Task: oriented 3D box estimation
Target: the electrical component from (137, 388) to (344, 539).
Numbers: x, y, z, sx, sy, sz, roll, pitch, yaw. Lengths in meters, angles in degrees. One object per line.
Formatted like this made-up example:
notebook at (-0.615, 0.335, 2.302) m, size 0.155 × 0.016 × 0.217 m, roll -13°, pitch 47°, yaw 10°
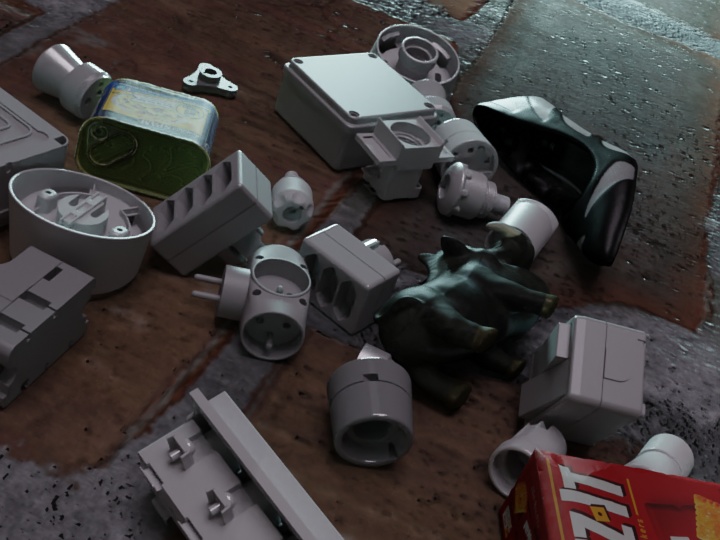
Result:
electrical component at (-0.064, 0.133, 0.579) m, size 0.063 × 0.078 × 0.121 m, roll -31°, pitch 56°, yaw -22°

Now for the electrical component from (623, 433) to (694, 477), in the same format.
electrical component at (0.201, 0.138, 0.727) m, size 0.044 × 0.044 × 0.065 m, roll 34°, pitch 33°, yaw 19°

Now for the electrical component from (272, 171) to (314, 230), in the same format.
electrical component at (-0.055, -0.060, 0.872) m, size 0.035 × 0.035 × 0.061 m, roll 12°, pitch 33°, yaw -12°

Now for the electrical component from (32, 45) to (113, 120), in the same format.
electrical component at (-0.239, -0.156, 0.900) m, size 0.055 × 0.045 × 0.045 m, roll 34°, pitch 37°, yaw 18°

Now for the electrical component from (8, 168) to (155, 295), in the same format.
electrical component at (-0.192, -0.031, 0.738) m, size 0.099 × 0.064 × 0.099 m, roll 13°, pitch 36°, yaw -10°

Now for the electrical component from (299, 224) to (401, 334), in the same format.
electrical component at (0.000, 0.000, 0.806) m, size 0.066 × 0.047 × 0.077 m, roll 37°, pitch 40°, yaw 23°

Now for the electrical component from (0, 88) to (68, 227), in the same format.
electrical component at (-0.276, -0.086, 0.777) m, size 0.113 × 0.057 × 0.078 m, roll 35°, pitch 38°, yaw 20°

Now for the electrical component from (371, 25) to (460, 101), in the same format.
electrical component at (0.053, -0.205, 1.115) m, size 0.099 × 0.064 × 0.099 m, roll 10°, pitch 50°, yaw -12°

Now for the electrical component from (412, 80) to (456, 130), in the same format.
electrical component at (0.068, -0.153, 1.048) m, size 0.045 × 0.045 × 0.055 m, roll 8°, pitch 37°, yaw -18°

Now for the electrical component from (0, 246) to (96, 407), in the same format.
electrical component at (-0.212, 0.031, 0.657) m, size 0.056 × 0.050 × 0.089 m, roll 26°, pitch 35°, yaw 8°

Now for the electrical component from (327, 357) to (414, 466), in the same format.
electrical component at (0.007, 0.091, 0.683) m, size 0.055 × 0.055 × 0.047 m, roll 11°, pitch 40°, yaw -14°

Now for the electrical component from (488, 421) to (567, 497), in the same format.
electrical component at (0.111, 0.124, 0.704) m, size 0.040 × 0.040 × 0.046 m, roll 33°, pitch 32°, yaw 18°

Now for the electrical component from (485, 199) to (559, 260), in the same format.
electrical component at (0.142, -0.035, 0.927) m, size 0.043 × 0.043 × 0.081 m, roll 29°, pitch 36°, yaw 13°

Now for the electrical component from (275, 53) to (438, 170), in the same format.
electrical component at (-0.004, -0.148, 0.995) m, size 0.109 × 0.056 × 0.108 m, roll -13°, pitch 47°, yaw -38°

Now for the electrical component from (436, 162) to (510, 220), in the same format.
electrical component at (0.102, -0.065, 0.948) m, size 0.062 × 0.048 × 0.048 m, roll 17°, pitch 35°, yaw -18°

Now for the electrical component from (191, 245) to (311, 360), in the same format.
electrical component at (-0.077, 0.018, 0.747) m, size 0.079 × 0.044 × 0.077 m, roll 12°, pitch 36°, yaw -11°

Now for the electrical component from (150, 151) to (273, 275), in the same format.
electrical component at (-0.096, -0.029, 0.784) m, size 0.075 × 0.083 × 0.047 m, roll 47°, pitch 20°, yaw -34°

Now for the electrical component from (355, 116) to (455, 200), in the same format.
electrical component at (0.035, -0.096, 0.939) m, size 0.081 × 0.063 × 0.042 m, roll -7°, pitch 45°, yaw -33°

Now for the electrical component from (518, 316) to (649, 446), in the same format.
electrical component at (0.149, 0.079, 0.741) m, size 0.061 × 0.096 × 0.061 m, roll 15°, pitch 64°, yaw -8°

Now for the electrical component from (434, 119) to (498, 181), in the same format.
electrical component at (0.094, -0.107, 0.992) m, size 0.055 × 0.055 × 0.047 m, roll 5°, pitch 34°, yaw -21°
